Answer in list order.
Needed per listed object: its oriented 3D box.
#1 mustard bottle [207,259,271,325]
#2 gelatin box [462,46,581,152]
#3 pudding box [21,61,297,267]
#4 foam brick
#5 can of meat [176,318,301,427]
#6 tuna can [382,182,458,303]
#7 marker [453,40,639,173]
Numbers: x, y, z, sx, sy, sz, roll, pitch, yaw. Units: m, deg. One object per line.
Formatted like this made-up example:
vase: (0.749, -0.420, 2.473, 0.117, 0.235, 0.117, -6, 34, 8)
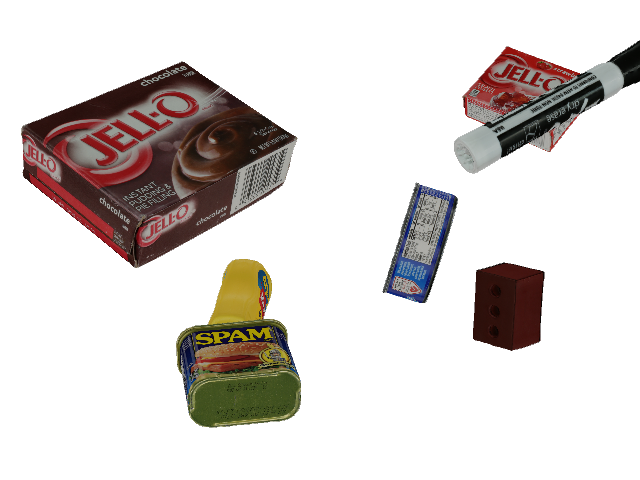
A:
mustard bottle: (-0.087, 0.075, 1.175, 0.058, 0.096, 0.191, 2, 28, 3)
gelatin box: (0.181, -0.125, 0.930, 0.089, 0.073, 0.030, 28, -28, 27)
pudding box: (-0.083, -0.043, 0.554, 0.090, 0.039, 0.113, 36, 43, 24)
foam brick: (0.194, 0.068, 1.103, 0.051, 0.078, 0.053, -14, 20, -43)
can of meat: (-0.072, 0.117, 0.935, 0.102, 0.057, 0.084, -4, 27, -11)
tuna can: (0.074, 0.003, 0.793, 0.034, 0.086, 0.086, 17, 1, 4)
marker: (0.119, -0.068, 0.525, 0.121, 0.020, 0.020, -29, 9, -16)
